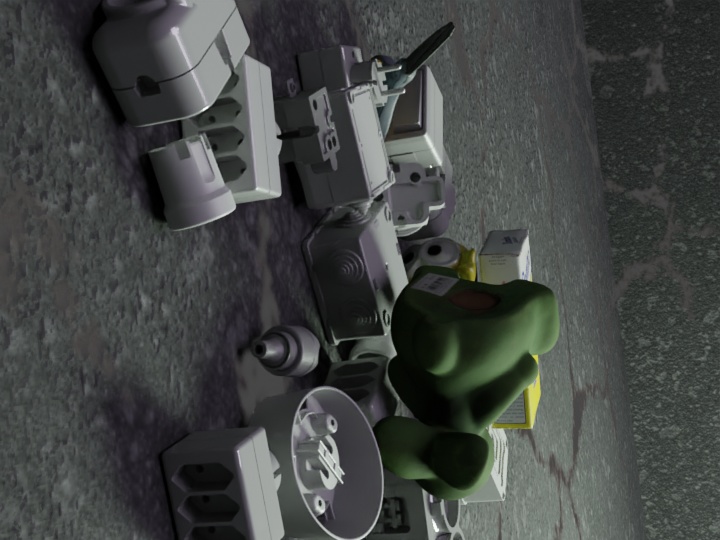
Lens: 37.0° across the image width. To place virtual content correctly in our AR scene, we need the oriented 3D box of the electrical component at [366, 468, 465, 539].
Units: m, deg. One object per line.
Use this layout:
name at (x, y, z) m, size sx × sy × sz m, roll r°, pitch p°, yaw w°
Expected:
electrical component at (0.052, 0.240, 0.887) m, size 0.089 × 0.062 × 0.150 m, roll -8°, pitch 90°, yaw -71°

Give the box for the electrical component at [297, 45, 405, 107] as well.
electrical component at (-0.002, -0.145, 0.854) m, size 0.047 × 0.077 × 0.065 m, roll -27°, pitch 108°, yaw -69°

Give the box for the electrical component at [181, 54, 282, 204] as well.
electrical component at (-0.073, -0.083, 0.675) m, size 0.076 × 0.047 × 0.083 m, roll 8°, pitch 75°, yaw -70°

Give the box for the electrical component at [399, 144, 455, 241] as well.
electrical component at (0.057, -0.078, 1.029) m, size 0.059 × 0.054 × 0.095 m, roll 60°, pitch 29°, yaw -48°

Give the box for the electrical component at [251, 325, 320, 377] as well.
electrical component at (-0.052, 0.053, 0.706) m, size 0.061 × 0.035 × 0.035 m, roll 14°, pitch 70°, yaw -66°

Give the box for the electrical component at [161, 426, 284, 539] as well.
electrical component at (-0.069, 0.121, 0.612) m, size 0.077 × 0.047 × 0.065 m, roll -29°, pitch 110°, yaw -69°

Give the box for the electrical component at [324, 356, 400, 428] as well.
electrical component at (0.004, 0.117, 0.820) m, size 0.065 × 0.047 × 0.076 m, roll -67°, pitch 144°, yaw -58°

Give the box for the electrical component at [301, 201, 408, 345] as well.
electrical component at (0.000, 0.000, 0.849) m, size 0.099 × 0.048 × 0.099 m, roll -56°, pitch 135°, yaw -61°

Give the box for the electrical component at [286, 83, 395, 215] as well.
electrical component at (-0.017, -0.086, 0.811) m, size 0.062 × 0.061 × 0.096 m, roll -42°, pitch 121°, yaw -67°

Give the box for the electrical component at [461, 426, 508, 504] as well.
electrical component at (0.105, 0.173, 1.068) m, size 0.078 × 0.057 × 0.113 m, roll -79°, pitch 153°, yaw -42°

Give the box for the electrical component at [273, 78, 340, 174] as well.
electrical component at (-0.050, -0.095, 0.733) m, size 0.048 × 0.055 × 0.066 m, roll -51°, pitch 131°, yaw -64°

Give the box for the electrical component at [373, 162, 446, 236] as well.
electrical component at (0.034, -0.060, 0.938) m, size 0.057 × 0.078 × 0.058 m, roll 79°, pitch 6°, yaw -83°

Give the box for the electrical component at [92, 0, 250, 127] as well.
electrical component at (-0.104, -0.130, 0.595) m, size 0.095 × 0.054 × 0.059 m, roll -72°, pitch 148°, yaw -50°

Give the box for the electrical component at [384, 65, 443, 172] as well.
electrical component at (0.039, -0.145, 0.989) m, size 0.061 × 0.062 × 0.096 m, roll 54°, pitch 34°, yaw -56°

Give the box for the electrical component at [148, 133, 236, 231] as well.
electrical component at (-0.097, -0.050, 0.612) m, size 0.040 × 0.040 × 0.046 m, roll -48°, pitch 122°, yaw -65°

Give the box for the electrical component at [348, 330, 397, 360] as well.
electrical component at (0.012, 0.065, 0.875) m, size 0.046 × 0.040 × 0.040 m, roll -80°, pitch 155°, yaw -53°

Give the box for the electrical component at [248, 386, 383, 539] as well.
electrical component at (-0.031, 0.125, 0.692) m, size 0.099 × 0.064 × 0.099 m, roll -7°, pitch 90°, yaw -71°
